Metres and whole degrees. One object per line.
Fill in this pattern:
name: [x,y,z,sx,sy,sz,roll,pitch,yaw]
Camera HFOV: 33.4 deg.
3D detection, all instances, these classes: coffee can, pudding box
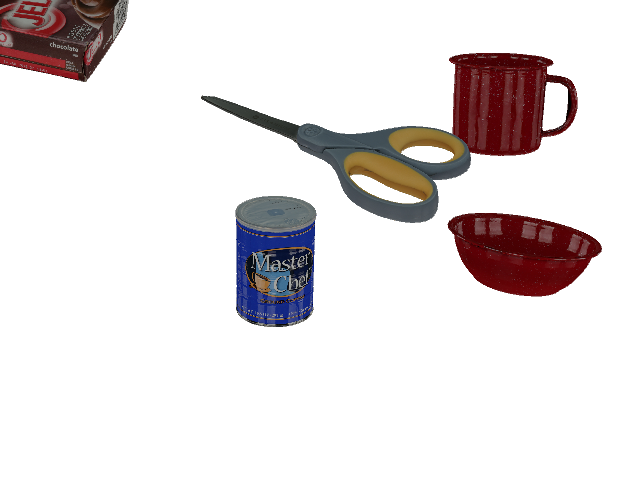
coffee can: [-0.058,0.026,1.375,0.103,0.140,0.103,1,25,-1]
pudding box: [-0.206,-0.171,0.827,0.090,0.039,0.113,13,36,2]

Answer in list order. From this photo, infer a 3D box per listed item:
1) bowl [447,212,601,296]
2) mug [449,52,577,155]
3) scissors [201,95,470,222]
bowl: [0.211,0.018,1.130,0.162,0.055,0.162,6,17,-2]
mug: [0.174,-0.124,0.973,0.117,0.081,0.093,5,18,14]
scissors: [0.015,-0.071,0.701,0.096,0.016,0.202,-27,44,-27]
